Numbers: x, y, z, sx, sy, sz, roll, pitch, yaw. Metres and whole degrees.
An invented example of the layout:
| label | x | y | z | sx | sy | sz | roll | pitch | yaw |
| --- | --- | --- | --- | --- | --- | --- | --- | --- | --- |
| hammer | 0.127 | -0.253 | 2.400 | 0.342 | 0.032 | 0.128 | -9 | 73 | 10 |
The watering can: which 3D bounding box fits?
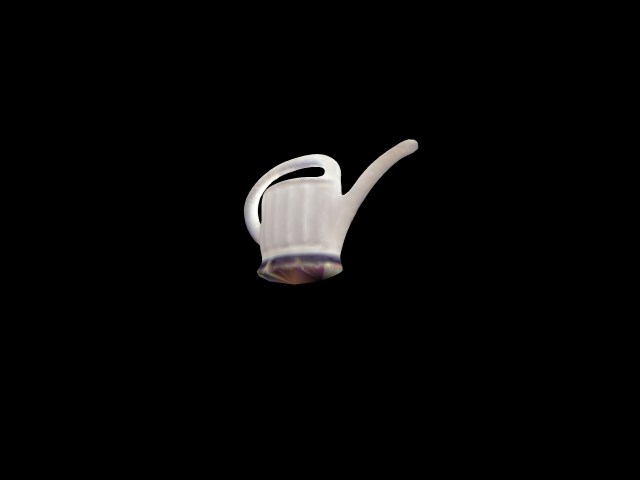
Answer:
| label | x | y | z | sx | sy | sz | roll | pitch | yaw |
| --- | --- | --- | --- | --- | --- | --- | --- | --- | --- |
| watering can | 0.003 | -0.043 | 0.850 | 0.346 | 0.227 | 0.103 | -10 | -18 | 34 |
